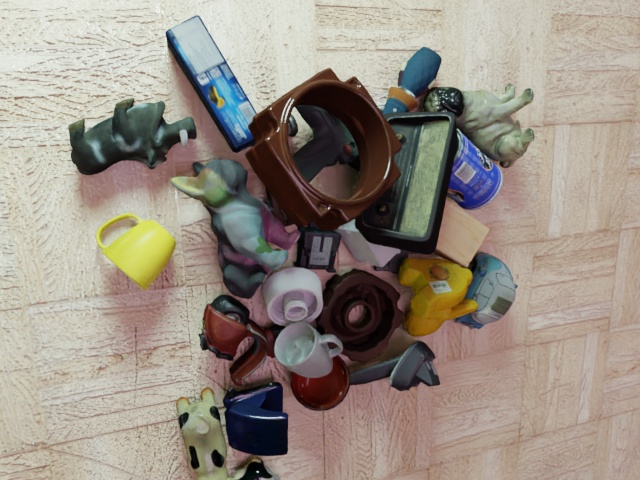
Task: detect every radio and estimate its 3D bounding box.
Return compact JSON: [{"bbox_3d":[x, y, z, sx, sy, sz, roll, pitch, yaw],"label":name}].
[{"bbox_3d":[0.145,-0.099,0.893,0.073,0.131,0.229,47,54,-61],"label":"radio"}]

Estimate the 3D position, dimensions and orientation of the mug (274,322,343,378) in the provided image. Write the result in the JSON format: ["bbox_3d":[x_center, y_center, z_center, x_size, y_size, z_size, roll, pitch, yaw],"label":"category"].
[{"bbox_3d":[-0.010,0.198,0.955,0.110,0.081,0.107,-23,140,12],"label":"mug"}]

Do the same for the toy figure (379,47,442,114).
[{"bbox_3d":[0.161,-0.269,0.966,0.154,0.064,0.057,-57,151,5],"label":"toy figure"}]

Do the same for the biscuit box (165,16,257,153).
[{"bbox_3d":[-0.159,-0.235,0.829,0.059,0.063,0.202,-32,99,-11],"label":"biscuit box"}]

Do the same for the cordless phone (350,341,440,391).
[{"bbox_3d":[0.139,0.267,1.078,0.184,0.146,0.089,-18,71,15],"label":"cordless phone"}]

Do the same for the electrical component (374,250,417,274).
[{"bbox_3d":[0.151,0.035,1.054,0.094,0.021,0.063,-1,103,-21],"label":"electrical component"}]

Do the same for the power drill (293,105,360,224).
[{"bbox_3d":[0.016,-0.126,0.901,0.207,0.086,0.231,-53,124,-23],"label":"power drill"}]

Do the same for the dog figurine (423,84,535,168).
[{"bbox_3d":[0.289,-0.210,1.018,0.191,0.121,0.172,-9,102,-4],"label":"dog figurine"}]

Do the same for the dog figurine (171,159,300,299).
[{"bbox_3d":[-0.150,-0.027,0.881,0.219,0.108,0.191,42,125,-5],"label":"dog figurine"}]

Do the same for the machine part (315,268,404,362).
[{"bbox_3d":[0.071,0.142,1.032,0.179,0.056,0.179,-4,103,-19],"label":"machine part"}]

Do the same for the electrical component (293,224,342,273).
[{"bbox_3d":[-0.002,-0.003,0.975,0.075,0.048,0.119,7,102,-22],"label":"electrical component"}]

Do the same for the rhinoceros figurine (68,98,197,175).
[{"bbox_3d":[-0.285,-0.157,0.818,0.190,0.073,0.112,-21,108,-14],"label":"rhinoceros figurine"}]

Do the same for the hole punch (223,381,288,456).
[{"bbox_3d":[-0.113,0.335,0.979,0.116,0.092,0.142,-9,127,-17],"label":"hole punch"}]

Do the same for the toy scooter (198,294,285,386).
[{"bbox_3d":[-0.145,0.186,0.954,0.183,0.075,0.135,34,91,-29],"label":"toy scooter"}]

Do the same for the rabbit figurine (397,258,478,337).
[{"bbox_3d":[0.221,0.118,1.056,0.162,0.122,0.173,-11,134,-26],"label":"rabbit figurine"}]

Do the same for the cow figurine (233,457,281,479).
[{"bbox_3d":[-0.153,0.501,1.028,0.167,0.068,0.098,-42,107,-10],"label":"cow figurine"}]

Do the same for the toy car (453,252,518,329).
[{"bbox_3d":[0.342,0.112,1.102,0.109,0.103,0.161,26,91,-23],"label":"toy car"}]

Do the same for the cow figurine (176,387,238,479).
[{"bbox_3d":[-0.197,0.378,0.950,0.085,0.127,0.194,-12,104,-14],"label":"cow figurine"}]

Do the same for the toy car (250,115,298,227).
[{"bbox_3d":[-0.071,-0.119,0.920,0.089,0.053,0.202,-15,106,-20],"label":"toy car"}]

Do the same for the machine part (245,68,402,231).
[{"bbox_3d":[0.011,-0.132,0.790,0.201,0.087,0.201,-41,104,-28],"label":"machine part"}]
